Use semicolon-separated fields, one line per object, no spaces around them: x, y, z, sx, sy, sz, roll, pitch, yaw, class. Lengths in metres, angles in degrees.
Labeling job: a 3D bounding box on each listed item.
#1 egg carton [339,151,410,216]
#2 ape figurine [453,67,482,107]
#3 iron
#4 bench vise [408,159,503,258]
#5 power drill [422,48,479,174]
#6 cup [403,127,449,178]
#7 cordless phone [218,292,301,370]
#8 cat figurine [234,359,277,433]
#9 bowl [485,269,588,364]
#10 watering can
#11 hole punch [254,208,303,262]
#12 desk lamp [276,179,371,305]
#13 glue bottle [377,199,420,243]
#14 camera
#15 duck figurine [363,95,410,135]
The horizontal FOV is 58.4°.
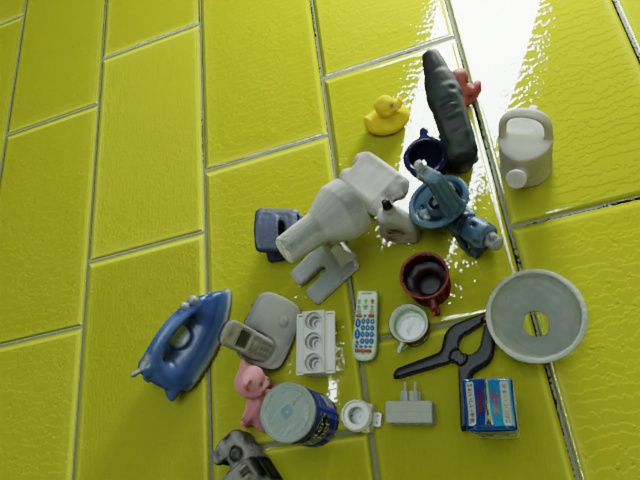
0.112;-0.119;1.220;0.107;0.070;0.150;-47;61;-3;egg carton
0.302;-0.333;1.227;0.077;0.092;0.076;30;81;28;ape figurine
-0.288;0.196;1.193;0.118;0.142;0.258;25;79;27;iron
0.251;-0.069;1.061;0.206;0.220;0.121;20;77;26;bench vise
0.258;-0.234;1.135;0.075;0.209;0.229;-19;63;12;power drill
0.224;-0.165;1.184;0.091;0.095;0.118;-9;66;17;cup
-0.121;0.167;1.119;0.094;0.185;0.148;12;73;25;cordless phone
-0.132;0.299;1.106;0.067;0.118;0.128;2;69;21;cat figurine
0.379;0.141;1.009;0.167;0.075;0.167;-7;66;17;bowl
0.386;-0.178;1.072;0.100;0.194;0.173;-11;65;16;watering can
-0.084;-0.018;1.237;0.101;0.091;0.108;-11;65;16;hole punch
0.010;0.004;1.123;0.203;0.214;0.117;-44;61;-1;desk lamp
0.144;-0.040;1.115;0.078;0.173;0.037;-1;68;20;glue bottle
-0.161;0.449;1.063;0.137;0.101;0.142;-43;61;-1;camera
0.142;-0.284;1.269;0.104;0.086;0.077;-17;63;13;duck figurine
